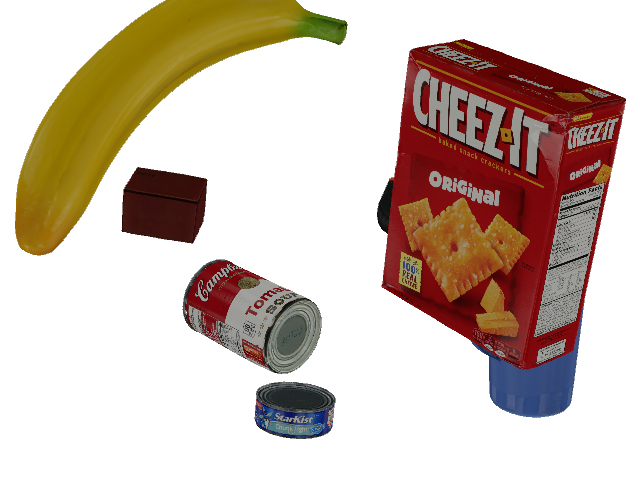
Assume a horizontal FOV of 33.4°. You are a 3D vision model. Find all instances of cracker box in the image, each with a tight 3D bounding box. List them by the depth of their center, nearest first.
[{"bbox_3d":[0.132,-0.029,0.832,0.071,0.214,0.164,-17,34,-36],"label":"cracker box"}]

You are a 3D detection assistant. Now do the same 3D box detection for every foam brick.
[{"bbox_3d":[-0.160,-0.037,1.097,0.078,0.051,0.053,10,31,3],"label":"foam brick"}]

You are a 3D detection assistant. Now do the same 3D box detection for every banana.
[{"bbox_3d":[-0.078,-0.074,0.508,0.070,0.197,0.037,40,-23,25],"label":"banana"}]

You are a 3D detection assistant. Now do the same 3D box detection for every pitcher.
[{"bbox_3d":[0.268,0.102,1.380,0.149,0.243,0.144,5,18,16],"label":"pitcher"}]

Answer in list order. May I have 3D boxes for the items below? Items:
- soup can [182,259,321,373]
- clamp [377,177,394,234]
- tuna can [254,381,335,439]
[{"bbox_3d":[-0.058,0.064,0.901,0.102,0.068,0.068,23,14,38],"label":"soup can"},{"bbox_3d":[0.114,-0.015,1.032,0.120,0.039,0.171,-4,33,-10],"label":"clamp"},{"bbox_3d":[-0.028,0.182,1.146,0.086,0.034,0.086,5,12,-1],"label":"tuna can"}]
